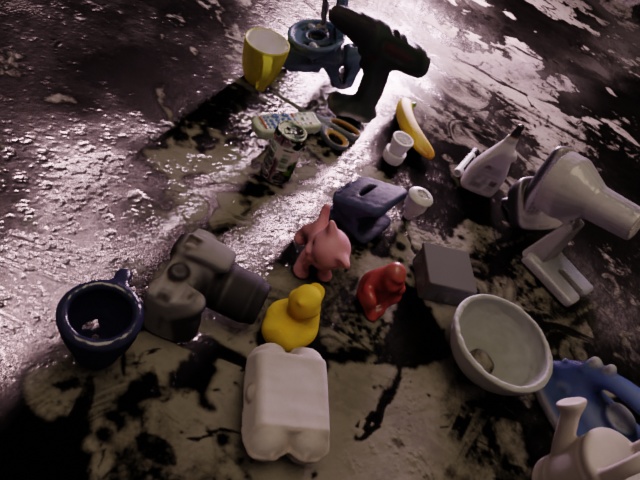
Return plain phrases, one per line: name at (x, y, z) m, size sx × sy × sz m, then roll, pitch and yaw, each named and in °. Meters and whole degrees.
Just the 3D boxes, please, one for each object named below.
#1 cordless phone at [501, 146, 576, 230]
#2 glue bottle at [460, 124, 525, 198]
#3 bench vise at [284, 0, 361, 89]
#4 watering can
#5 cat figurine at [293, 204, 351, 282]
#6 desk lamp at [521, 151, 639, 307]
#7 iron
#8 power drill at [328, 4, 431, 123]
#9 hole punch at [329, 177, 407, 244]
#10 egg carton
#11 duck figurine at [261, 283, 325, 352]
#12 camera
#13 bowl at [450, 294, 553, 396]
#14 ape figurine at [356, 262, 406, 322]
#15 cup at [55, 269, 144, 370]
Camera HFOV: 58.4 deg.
cordless phone at (0.463, -0.106, 1.134) m, size 0.148 × 0.185 × 0.094 m, roll -4°, pitch 53°, yaw -29°
glue bottle at (0.353, -0.162, 1.138) m, size 0.078 × 0.173 × 0.037 m, roll 21°, pitch 45°, yaw -8°
bench vise at (0.031, -0.436, 1.187) m, size 0.208 × 0.219 × 0.121 m, roll -4°, pitch 53°, yaw -29°
watering can at (0.363, 0.288, 0.733) m, size 0.172 × 0.194 × 0.101 m, roll 41°, pitch 46°, yaw 12°
cat figurine at (0.008, 0.003, 0.862) m, size 0.067 × 0.117 × 0.127 m, roll 11°, pitch 47°, yaw -17°
desk lamp at (0.467, -0.024, 1.044) m, size 0.118 × 0.213 × 0.203 m, roll -20°, pitch 62°, yaw -37°
iron at (0.428, 0.255, 0.831) m, size 0.119 × 0.141 × 0.258 m, roll -20°, pitch 62°, yaw -37°
power drill at (0.093, -0.344, 1.145) m, size 0.230 × 0.208 × 0.075 m, roll 10°, pitch 48°, yaw -18°
hole punch at (0.078, -0.064, 0.975) m, size 0.101 × 0.091 × 0.109 m, roll 42°, pitch 46°, yaw 12°
egg carton at (-0.042, 0.198, 0.701) m, size 0.107 × 0.069 × 0.150 m, roll 11°, pitch 48°, yaw -18°
duck figurine at (-0.030, 0.099, 0.782) m, size 0.077 × 0.086 × 0.105 m, roll 39°, pitch 46°, yaw 10°
camera at (-0.139, 0.063, 0.749) m, size 0.137 × 0.100 × 0.143 m, roll 26°, pitch 45°, yaw -3°
bowl at (0.262, 0.170, 0.871) m, size 0.168 × 0.074 × 0.167 m, roll 14°, pitch 47°, yaw -15°
ape figurine at (0.099, 0.069, 0.868) m, size 0.078 × 0.092 × 0.076 m, roll 4°, pitch 50°, yaw -23°
cup at (-0.252, 0.097, 0.667) m, size 0.092 × 0.095 × 0.118 m, roll 21°, pitch 45°, yaw -8°
